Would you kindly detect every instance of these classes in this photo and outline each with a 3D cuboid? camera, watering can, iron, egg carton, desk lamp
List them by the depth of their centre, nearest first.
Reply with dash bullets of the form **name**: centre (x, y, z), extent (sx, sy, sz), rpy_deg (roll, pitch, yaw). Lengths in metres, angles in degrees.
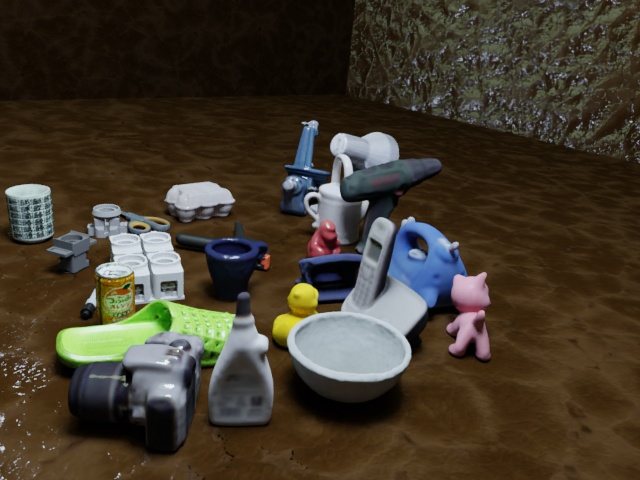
- **camera**: centre (-0.216, 0.165, 0.684), extent (0.137, 0.101, 0.143), rpy_deg (4, 22, -3)
- **iron**: centre (0.187, 0.028, 1.072), extent (0.119, 0.141, 0.257), rpy_deg (-3, 23, -19)
- **watering can**: centre (0.052, -0.096, 1.282), extent (0.173, 0.194, 0.100), rpy_deg (-11, 27, -36)
- **egg carton**: centre (-0.285, -0.092, 1.358), extent (0.151, 0.069, 0.107), rpy_deg (-13, 28, -39)
- **desk lamp**: centre (0.090, -0.165, 1.438), extent (0.204, 0.213, 0.117), rpy_deg (-13, 28, -39)

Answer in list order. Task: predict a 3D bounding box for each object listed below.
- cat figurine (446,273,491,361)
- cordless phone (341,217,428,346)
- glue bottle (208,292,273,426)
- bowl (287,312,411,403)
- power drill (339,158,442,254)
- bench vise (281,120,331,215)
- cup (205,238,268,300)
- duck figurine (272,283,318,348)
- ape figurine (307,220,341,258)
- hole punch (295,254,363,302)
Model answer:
- **cat figurine**: centre (0.242, 0.109, 0.912), extent (0.067, 0.118, 0.128), rpy_deg (6, 22, 2)
- **cordless phone**: centre (0.106, 0.068, 0.891), extent (0.094, 0.185, 0.147), rpy_deg (-10, 26, -33)
- **glue bottle**: centre (-0.091, 0.140, 0.677), extent (0.078, 0.173, 0.037), rpy_deg (3, 22, -7)
- **bowl**: centre (0.036, 0.168, 0.773), extent (0.167, 0.075, 0.167), rpy_deg (5, 21, -2)
- **power drill**: centre (0.148, -0.072, 1.225), extent (0.230, 0.208, 0.075), rpy_deg (-4, 24, -24)
- **bench vise**: centre (-0.031, -0.182, 1.444), extent (0.121, 0.220, 0.207), rpy_deg (5, 22, -2)
- **cup**: centre (-0.143, 0.051, 0.996), extent (0.118, 0.095, 0.091), rpy_deg (-13, 28, -39)
- **duck figurine**: centre (-0.031, 0.111, 0.885), extent (0.077, 0.086, 0.105), rpy_deg (14, 23, 21)
- **ape figurine**: centre (0.011, 0.004, 1.157), extent (0.078, 0.092, 0.075), rpy_deg (-10, 26, -34)
- **hole punch**: centre (0.017, 0.053, 1.038), extent (0.109, 0.091, 0.101), rpy_deg (-3, 23, -20)
